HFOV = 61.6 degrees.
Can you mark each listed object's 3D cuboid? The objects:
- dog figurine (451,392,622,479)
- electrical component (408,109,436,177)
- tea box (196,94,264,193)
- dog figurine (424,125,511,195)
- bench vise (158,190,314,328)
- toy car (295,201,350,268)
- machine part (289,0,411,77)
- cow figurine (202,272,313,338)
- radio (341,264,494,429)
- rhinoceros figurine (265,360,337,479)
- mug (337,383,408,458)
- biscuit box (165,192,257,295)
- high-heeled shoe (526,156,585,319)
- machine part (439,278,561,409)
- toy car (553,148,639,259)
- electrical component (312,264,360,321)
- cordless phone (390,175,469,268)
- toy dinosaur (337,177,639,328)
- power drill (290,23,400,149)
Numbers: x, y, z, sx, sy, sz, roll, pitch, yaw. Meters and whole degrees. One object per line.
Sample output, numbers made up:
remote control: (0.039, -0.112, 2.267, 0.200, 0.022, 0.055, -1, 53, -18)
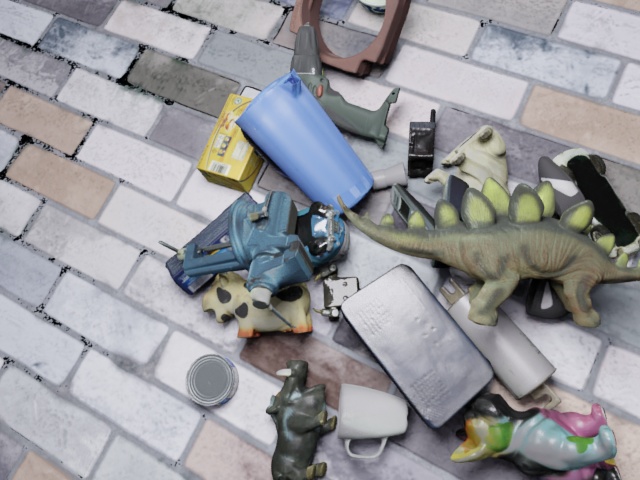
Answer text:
dog figurine: (0.304, 0.308, 0.767, 0.219, 0.108, 0.191, -12, 98, 23)
electrical component: (0.184, -0.180, 0.965, 0.048, 0.074, 0.119, 2, 69, 9)
tea box: (-0.155, -0.186, 1.037, 0.098, 0.068, 0.169, 19, 76, 16)
dog figurine: (0.300, -0.087, 0.917, 0.190, 0.121, 0.172, 46, 71, -3)
bench vise: (-0.128, 0.024, 0.862, 0.241, 0.128, 0.224, -10, 58, 18)
toy car: (-0.002, -0.003, 0.925, 0.162, 0.103, 0.109, -24, 61, 50)
machine part: (0.057, -0.430, 1.024, 0.201, 0.087, 0.201, 26, 113, 18)
cow figurine: (-0.112, 0.104, 0.926, 0.195, 0.085, 0.127, -5, 77, 12)
radio: (0.147, 0.157, 0.825, 0.131, 0.073, 0.230, -38, 76, -3)
rhinoceros figurine: (-0.034, 0.290, 0.861, 0.112, 0.073, 0.190, 0, 74, 22)
mug: (0.081, 0.281, 0.834, 0.107, 0.080, 0.109, 2, 69, 2)
biscuit box: (-0.184, 0.007, 0.973, 0.203, 0.059, 0.063, -41, 40, -4)
high-heeled shoe: (0.358, -0.002, 0.864, 0.145, 0.086, 0.248, -20, 80, -4)
machine part: (0.278, 0.157, 0.837, 0.079, 0.079, 0.243, -38, 68, -3)
toy car: (0.458, -0.062, 0.888, 0.073, 0.056, 0.202, -22, 71, -4)
electrical component: (0.030, 0.093, 0.922, 0.078, 0.045, 0.102, 1, 72, 12)
cordless phone: (0.180, -0.059, 0.886, 0.089, 0.146, 0.184, -22, 50, -19)
toy dinosaur: (0.256, 0.014, 0.756, 0.472, 0.105, 0.198, 2, 103, -2)
power drill: (0.039, -0.261, 0.982, 0.207, 0.086, 0.231, 12, 104, 1)
